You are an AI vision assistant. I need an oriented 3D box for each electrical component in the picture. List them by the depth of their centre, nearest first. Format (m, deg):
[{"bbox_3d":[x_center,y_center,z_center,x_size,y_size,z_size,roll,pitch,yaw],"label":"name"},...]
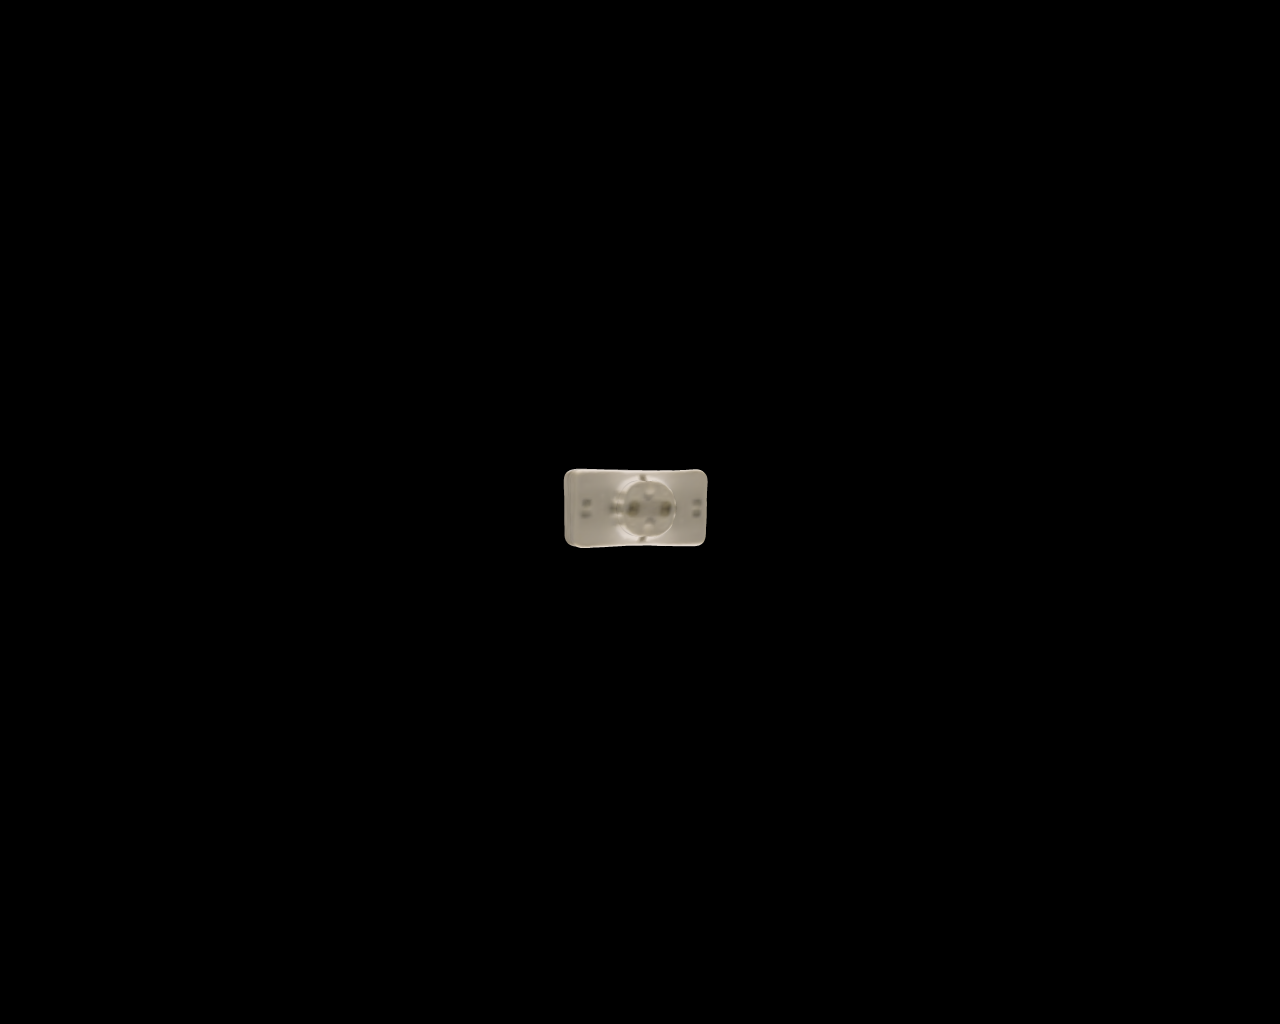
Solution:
[{"bbox_3d":[0.001,-0.003,0.650,0.083,0.047,0.075,0,0,-13],"label":"electrical component"}]
